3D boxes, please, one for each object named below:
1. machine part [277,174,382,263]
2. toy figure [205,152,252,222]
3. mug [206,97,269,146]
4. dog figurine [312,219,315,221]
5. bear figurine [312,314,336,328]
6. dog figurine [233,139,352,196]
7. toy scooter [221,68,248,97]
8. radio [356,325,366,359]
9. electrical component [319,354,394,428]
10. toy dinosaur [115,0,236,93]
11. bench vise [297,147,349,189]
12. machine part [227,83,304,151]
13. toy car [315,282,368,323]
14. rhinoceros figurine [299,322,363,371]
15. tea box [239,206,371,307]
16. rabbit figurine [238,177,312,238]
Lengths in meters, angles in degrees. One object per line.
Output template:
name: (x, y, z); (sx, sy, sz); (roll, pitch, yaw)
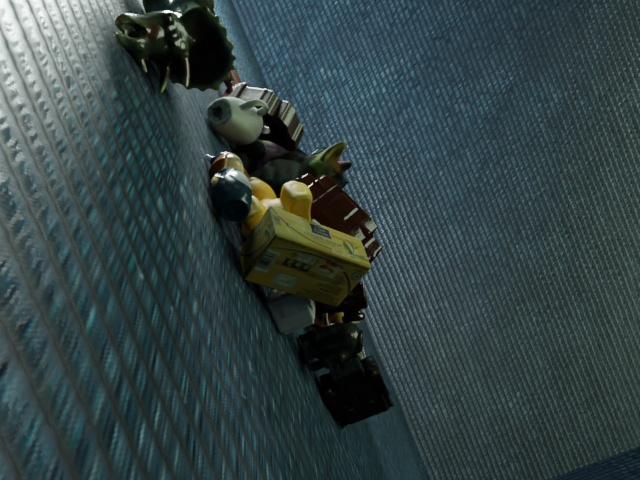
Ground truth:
machine part: (-0.002, -0.003, 0.990); (0.201, 0.087, 0.201); (46, -35, 7)
toy figure: (-0.133, -0.087, 0.796); (0.155, 0.058, 0.064); (-109, -179, -48)
mug: (-0.153, -0.228, 1.000); (0.107, 0.110, 0.080); (-3, 75, -71)
dog figurine: (-0.001, -0.039, 1.269); (0.172, 0.121, 0.191); (107, -29, -58)
bear figurine: (-0.010, 0.096, 1.151); (0.195, 0.120, 0.132); (39, 60, -21)
dog figurine: (-0.050, -0.152, 1.092); (0.108, 0.219, 0.192); (67, 4, -58)
toy scooter: (-0.181, -0.316, 1.261); (0.135, 0.075, 0.183); (-106, 170, -57)
radio: (0.064, 0.260, 1.333); (0.230, 0.073, 0.131); (-106, 172, -61)
electrical component: (0.065, 0.277, 1.001); (0.058, 0.115, 0.134); (-113, 178, -56)
toy dinosaur: (-0.205, -0.325, 0.810); (0.405, 0.131, 0.192); (-113, -168, -67)
bench vise: (-0.037, -0.186, 1.293); (0.241, 0.129, 0.223); (44, 17, 12)
machine part: (-0.119, -0.250, 1.133); (0.056, 0.180, 0.179); (-64, 152, -21)
toy car: (0.005, 0.100, 0.933); (0.202, 0.053, 0.089); (-8, -90, 53)
rhinoceros figurine: (0.024, 0.183, 0.975); (0.073, 0.112, 0.190); (63, -16, 8)
tea box: (-0.022, 0.028, 0.797); (0.169, 0.098, 0.068); (21, 33, -32)
rabbit figurine: (-0.080, -0.040, 0.893); (0.173, 0.122, 0.162); (45, -17, 46)
